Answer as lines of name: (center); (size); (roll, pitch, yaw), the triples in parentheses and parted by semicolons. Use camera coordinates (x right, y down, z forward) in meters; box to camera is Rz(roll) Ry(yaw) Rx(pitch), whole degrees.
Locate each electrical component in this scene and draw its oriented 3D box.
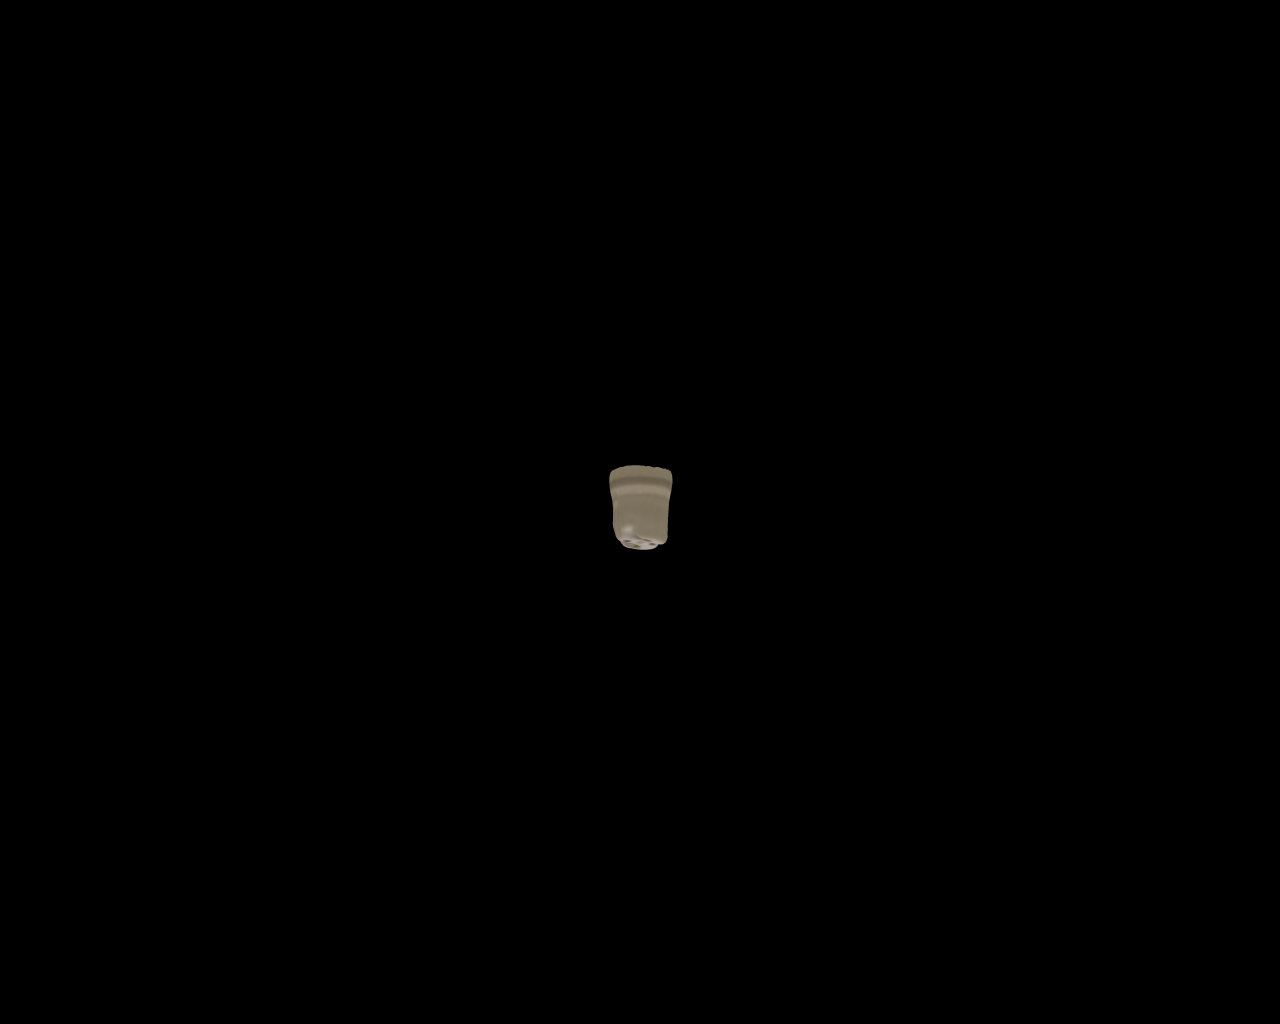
electrical component: (0.001, -0.003, 0.650); (0.040, 0.046, 0.040); (0, -14, 0)
